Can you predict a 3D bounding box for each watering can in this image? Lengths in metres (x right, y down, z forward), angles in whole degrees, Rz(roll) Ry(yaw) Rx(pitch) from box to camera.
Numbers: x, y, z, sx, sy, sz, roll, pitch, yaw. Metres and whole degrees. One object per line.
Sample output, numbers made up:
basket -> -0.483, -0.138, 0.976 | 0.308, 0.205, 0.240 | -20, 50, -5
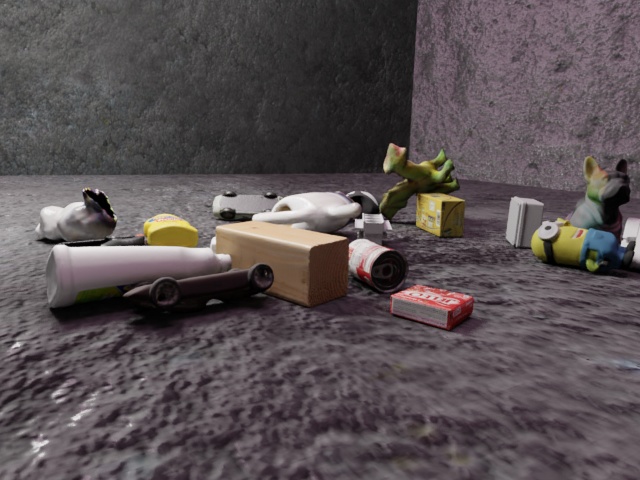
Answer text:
watering can -> 0.004, -0.060, 1.192 | 0.347, 0.104, 0.226 | -2, 6, 40

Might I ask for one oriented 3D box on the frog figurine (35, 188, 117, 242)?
frog figurine -> -0.519, -0.031, 1.085 | 0.159, 0.121, 0.139 | -34, 22, 0

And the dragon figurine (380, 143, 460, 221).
dragon figurine -> 0.281, -0.138, 1.493 | 0.242, 0.402, 0.125 | -25, 48, 4
